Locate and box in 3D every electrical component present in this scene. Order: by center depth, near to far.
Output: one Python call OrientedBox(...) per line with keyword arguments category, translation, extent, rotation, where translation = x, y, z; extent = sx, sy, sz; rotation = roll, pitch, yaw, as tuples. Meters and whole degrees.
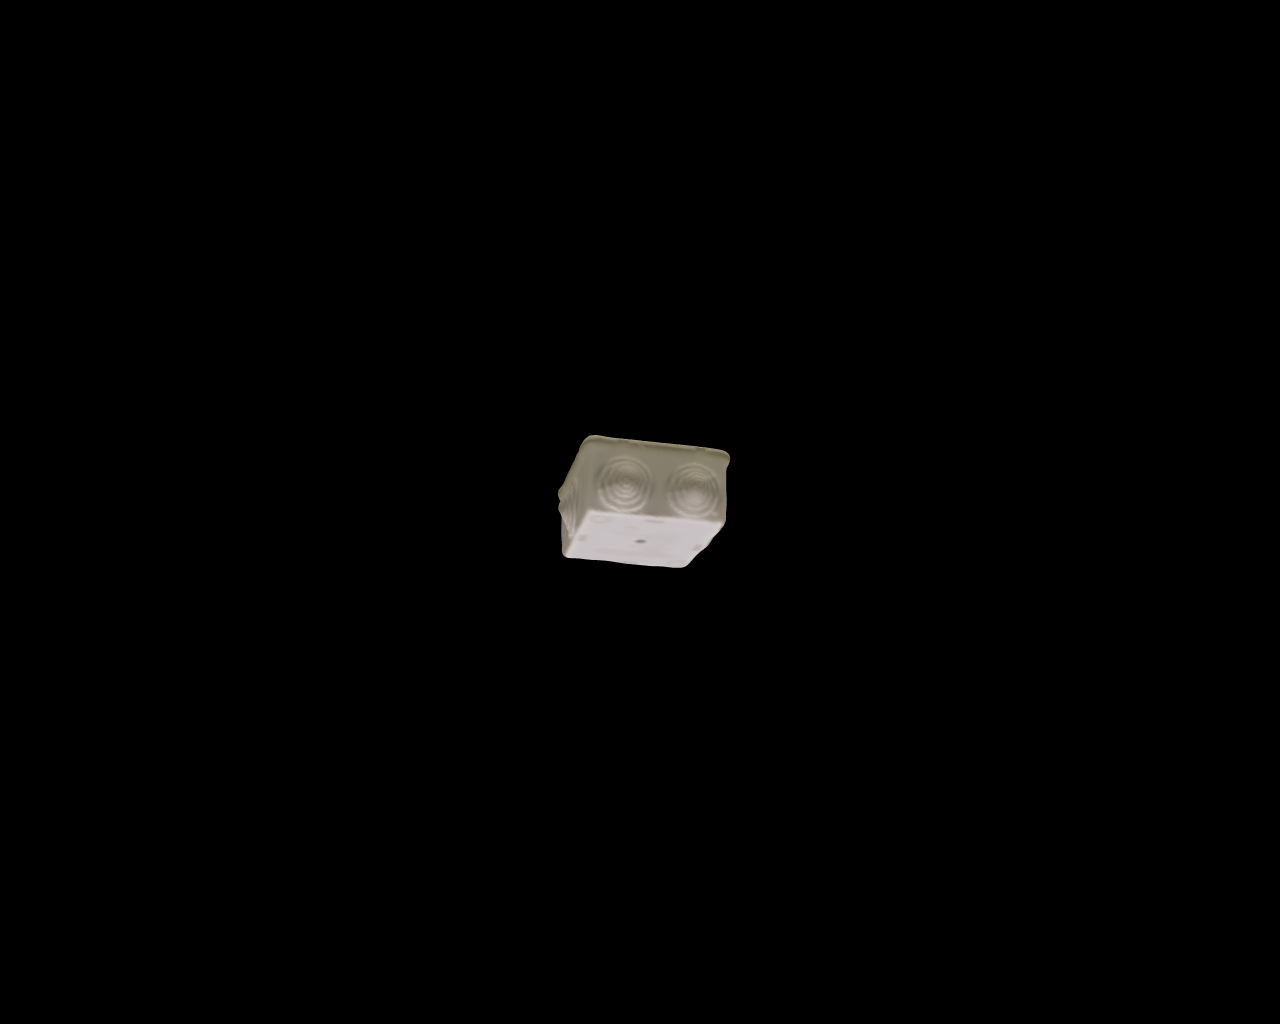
OrientedBox(category="electrical component", translation=(0.001, -0.003, 0.650), extent=(0.100, 0.048, 0.099), rotation=(6, -23, -14))
